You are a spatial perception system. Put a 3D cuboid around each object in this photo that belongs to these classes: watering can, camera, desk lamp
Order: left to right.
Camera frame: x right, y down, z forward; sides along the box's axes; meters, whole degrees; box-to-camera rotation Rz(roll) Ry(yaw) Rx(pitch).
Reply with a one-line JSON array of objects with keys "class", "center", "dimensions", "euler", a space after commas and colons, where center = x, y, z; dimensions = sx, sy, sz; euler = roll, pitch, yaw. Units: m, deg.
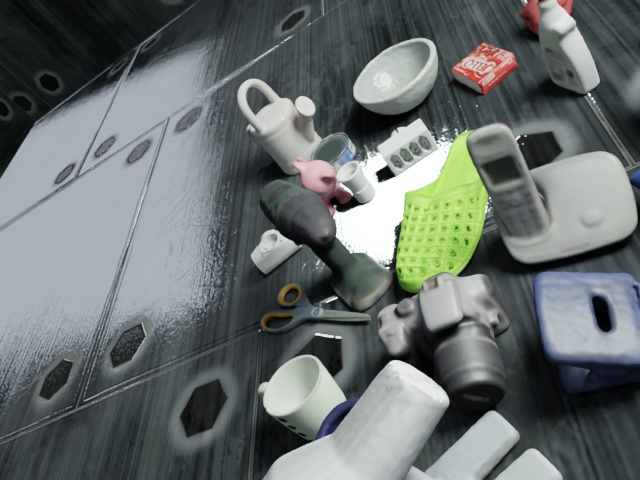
[{"class": "watering can", "center": [-0.079, -0.228, 1.094], "dimensions": [0.172, 0.195, 0.101], "euler": [-24, 40, 24]}, {"class": "desk lamp", "center": [0.074, 0.207, 0.497], "dimensions": [0.203, 0.214, 0.117], "euler": [-45, 36, -3]}, {"class": "camera", "center": [0.137, 0.115, 0.626], "dimensions": [0.143, 0.101, 0.136], "euler": [-27, 39, 21]}]

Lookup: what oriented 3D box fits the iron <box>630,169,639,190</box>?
[{"class": "iron", "center": [0.405, -0.056, 0.513], "dimensions": [0.118, 0.142, 0.257], "euler": [-41, 36, 2]}]

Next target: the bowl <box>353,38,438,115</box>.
[{"class": "bowl", "center": [0.147, -0.282, 1.038], "dimensions": [0.167, 0.075, 0.167], "euler": [-25, 40, 23]}]

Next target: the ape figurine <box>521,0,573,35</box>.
[{"class": "ape figurine", "center": [0.360, -0.384, 0.927], "dimensions": [0.077, 0.092, 0.076], "euler": [-1, 53, 42]}]

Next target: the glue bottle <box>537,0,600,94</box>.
[{"class": "glue bottle", "center": [0.327, -0.281, 0.784], "dimensions": [0.037, 0.174, 0.078], "euler": [-40, 36, 5]}]

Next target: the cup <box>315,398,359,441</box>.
[{"class": "cup", "center": [0.057, 0.233, 0.587], "dimensions": [0.091, 0.095, 0.117], "euler": [-33, 37, 14]}]

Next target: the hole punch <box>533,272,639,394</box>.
[{"class": "hole punch", "center": [0.265, 0.079, 0.550], "dimensions": [0.101, 0.091, 0.108], "euler": [-19, 42, 29]}]

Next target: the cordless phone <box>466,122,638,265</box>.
[{"class": "cordless phone", "center": [0.251, -0.065, 0.628], "dimensions": [0.147, 0.186, 0.094], "euler": [-20, 42, 28]}]

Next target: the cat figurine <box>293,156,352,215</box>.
[{"class": "cat figurine", "center": [-0.006, -0.103, 0.964], "dimensions": [0.067, 0.118, 0.127], "euler": [-40, 36, 4]}]

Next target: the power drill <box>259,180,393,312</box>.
[{"class": "power drill", "center": [0.007, 0.003, 0.769], "dimensions": [0.075, 0.209, 0.228], "euler": [-46, 36, -4]}]
